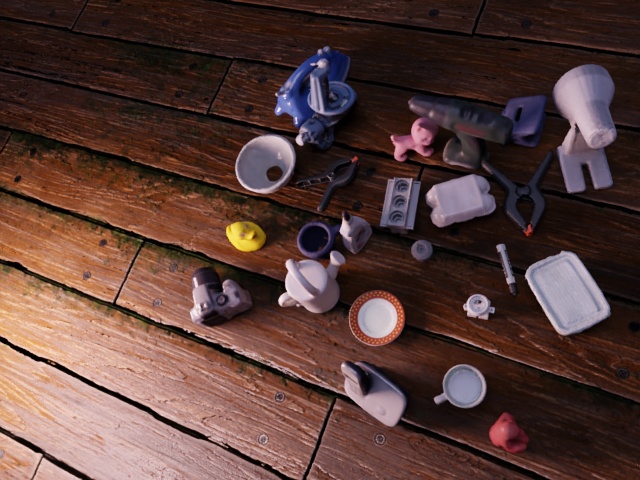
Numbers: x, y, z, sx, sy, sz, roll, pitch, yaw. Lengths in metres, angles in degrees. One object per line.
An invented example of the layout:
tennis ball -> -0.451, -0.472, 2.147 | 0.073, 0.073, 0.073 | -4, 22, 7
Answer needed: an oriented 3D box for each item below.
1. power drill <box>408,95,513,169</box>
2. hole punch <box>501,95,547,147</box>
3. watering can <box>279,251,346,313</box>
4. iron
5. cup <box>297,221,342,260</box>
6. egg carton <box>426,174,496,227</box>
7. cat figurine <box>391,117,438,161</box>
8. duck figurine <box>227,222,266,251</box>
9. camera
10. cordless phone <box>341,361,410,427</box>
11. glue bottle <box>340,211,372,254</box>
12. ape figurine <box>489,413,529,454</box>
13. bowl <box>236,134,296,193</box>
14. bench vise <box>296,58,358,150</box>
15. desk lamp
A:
power drill -> 0.324, -0.249, 1.318 | 0.229, 0.209, 0.076 | 15, 75, 21
hole punch -> 0.476, -0.284, 1.351 | 0.100, 0.091, 0.109 | 14, 75, 21
watering can -> -0.021, 0.090, 1.302 | 0.100, 0.194, 0.173 | 31, 81, 25
iron -> -0.019, -0.433, 1.527 | 0.118, 0.142, 0.258 | 37, 84, 25
cup -> 0.013, 0.005, 1.379 | 0.117, 0.095, 0.091 | -27, 65, 6
egg carton -> 0.326, -0.091, 1.335 | 0.150, 0.069, 0.107 | -17, 66, 10
cat figurine -> 0.235, -0.256, 1.398 | 0.127, 0.118, 0.067 | -12, 67, 12
duck figurine -> -0.198, -0.020, 1.456 | 0.104, 0.086, 0.077 | 17, 76, 22
camera -> -0.261, 0.127, 1.412 | 0.143, 0.101, 0.136 | -25, 65, 7
cordless phone -> 0.108, 0.311, 1.185 | 0.147, 0.185, 0.094 | 30, 81, 24
glue bottle -> 0.076, -0.029, 1.329 | 0.037, 0.173, 0.078 | 28, 80, 24
ape figurine -> 0.373, 0.381, 1.131 | 0.076, 0.092, 0.078 | -5, 69, 15
bowl -> -0.132, -0.189, 1.507 | 0.167, 0.075, 0.167 | -6, 69, 15
bench vise -> 0.013, -0.336, 1.438 | 0.121, 0.220, 0.207 | 14, 75, 21
desk lamp -> 0.578, -0.238, 1.235 | 0.117, 0.214, 0.203 | -10, 67, 13
